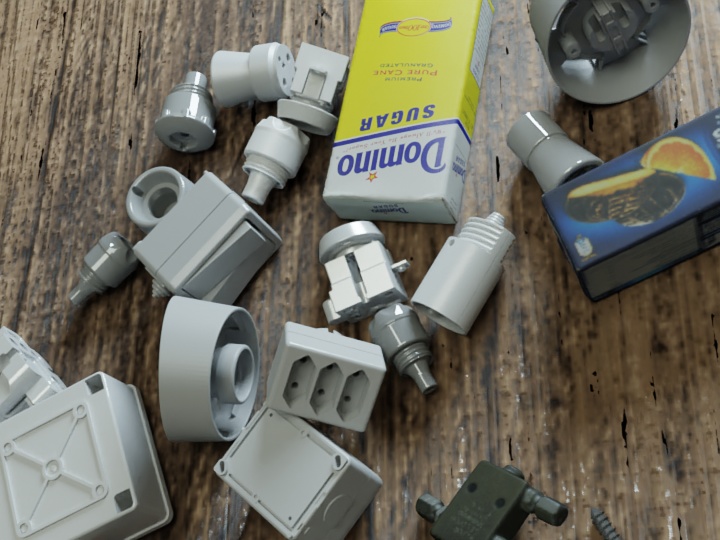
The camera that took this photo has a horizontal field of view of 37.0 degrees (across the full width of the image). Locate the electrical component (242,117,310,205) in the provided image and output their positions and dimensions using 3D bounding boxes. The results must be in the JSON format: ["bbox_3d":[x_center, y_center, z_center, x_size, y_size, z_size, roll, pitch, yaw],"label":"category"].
[{"bbox_3d":[-0.067,-0.079,0.803,0.043,0.043,0.062,19,78,27],"label":"electrical component"}]

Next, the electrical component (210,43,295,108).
[{"bbox_3d":[-0.083,-0.152,0.840,0.055,0.045,0.045,-5,67,19],"label":"electrical component"}]

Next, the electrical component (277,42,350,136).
[{"bbox_3d":[-0.034,-0.134,0.807,0.048,0.066,0.055,18,87,0],"label":"electrical component"}]

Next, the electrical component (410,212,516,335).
[{"bbox_3d":[0.073,-0.002,0.715,0.043,0.043,0.081,27,80,29],"label":"electrical component"}]

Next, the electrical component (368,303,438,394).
[{"bbox_3d":[0.032,0.054,0.712,0.035,0.035,0.061,-33,63,6],"label":"electrical component"}]

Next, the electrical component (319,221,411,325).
[{"bbox_3d":[0.000,0.000,0.742,0.066,0.048,0.055,-24,69,11],"label":"electrical component"}]

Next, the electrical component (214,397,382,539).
[{"bbox_3d":[-0.042,0.131,0.697,0.096,0.061,0.061,32,82,37],"label":"electrical component"}]

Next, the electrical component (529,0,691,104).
[{"bbox_3d":[0.165,-0.167,0.721,0.099,0.099,0.064,-27,55,9],"label":"electrical component"}]

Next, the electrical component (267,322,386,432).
[{"bbox_3d":[-0.024,0.062,0.706,0.066,0.076,0.047,16,106,-9],"label":"electrical component"}]

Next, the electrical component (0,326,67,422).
[{"bbox_3d":[-0.262,0.089,0.801,0.057,0.058,0.078,-45,60,-5],"label":"electrical component"}]

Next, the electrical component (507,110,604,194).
[{"bbox_3d":[0.129,-0.077,0.727,0.044,0.044,0.065,-37,55,3],"label":"electrical component"}]

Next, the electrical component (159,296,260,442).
[{"bbox_3d":[-0.108,0.068,0.727,0.064,0.099,0.099,3,69,15],"label":"electrical component"}]

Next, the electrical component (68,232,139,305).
[{"bbox_3d":[-0.199,0.002,0.826,0.061,0.035,0.035,-46,60,1],"label":"electrical component"}]

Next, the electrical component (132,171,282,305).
[{"bbox_3d":[-0.112,-0.010,0.781,0.096,0.061,0.061,-47,60,-2],"label":"electrical component"}]

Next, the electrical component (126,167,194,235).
[{"bbox_3d":[-0.144,-0.046,0.817,0.055,0.047,0.055,-8,66,18],"label":"electrical component"}]

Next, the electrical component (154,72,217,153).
[{"bbox_3d":[-0.135,-0.127,0.851,0.048,0.048,0.062,-5,60,20],"label":"electrical component"}]

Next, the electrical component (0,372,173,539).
[{"bbox_3d":[-0.199,0.144,0.752,0.109,0.056,0.108,-27,61,9],"label":"electrical component"}]
